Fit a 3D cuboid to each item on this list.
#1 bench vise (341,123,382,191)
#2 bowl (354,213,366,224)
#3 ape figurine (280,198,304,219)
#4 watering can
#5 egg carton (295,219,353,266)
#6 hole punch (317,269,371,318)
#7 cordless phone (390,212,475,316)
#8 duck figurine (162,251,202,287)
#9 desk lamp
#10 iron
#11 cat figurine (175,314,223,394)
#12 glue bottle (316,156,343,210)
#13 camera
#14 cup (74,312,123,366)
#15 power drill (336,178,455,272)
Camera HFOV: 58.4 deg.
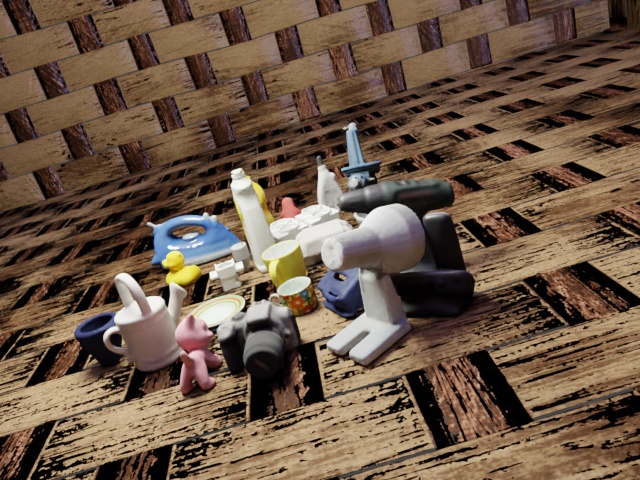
[{"bbox_3d":[0.120,-0.220,1.649,0.121,0.220,0.207,-16,21,1],"label":"bench vise"},{"bbox_3d":[0.171,-0.053,1.398,0.167,0.075,0.167,-14,21,6],"label":"bowl"},{"bbox_3d":[-0.081,-0.078,1.626,0.077,0.092,0.076,-7,23,24],"label":"ape figurine"},{"bbox_3d":[-0.342,0.147,1.122,0.100,0.194,0.173,-3,25,31],"label":"watering can"},{"bbox_3d":[0.013,0.005,1.381,0.150,0.069,0.107,-18,21,-2],"label":"egg carton"},{"bbox_3d":[0.052,0.086,1.121,0.101,0.091,0.108,-27,23,-24],"label":"hole punch"},{"bbox_3d":[0.188,0.036,1.012,0.147,0.185,0.094,-6,24,25],"label":"cordless phone"},{"bbox_3d":[-0.361,0.070,1.478,0.104,0.086,0.078,-5,24,28],"label":"duck figurine"},{"bbox_3d":[0.090,0.065,0.974,0.204,0.214,0.117,-32,26,-35],"label":"desk lamp"},{"bbox_3d":[-0.350,-0.011,1.593,0.258,0.142,0.118,-14,21,7],"label":"iron"},{"bbox_3d":[-0.228,0.192,1.031,0.067,0.118,0.127,-15,21,6],"label":"cat figurine"},{"bbox_3d":[0.020,-0.159,1.637,0.078,0.173,0.037,-21,22,-10],"label":"glue bottle"},{"bbox_3d":[-0.114,0.178,1.005,0.143,0.101,0.136,-15,21,5],"label":"camera"},{"bbox_3d":[-0.432,0.209,1.173,0.117,0.095,0.092,-2,26,33],"label":"cup"},{"bbox_3d":[0.165,-0.025,1.148,0.229,0.209,0.075,-18,21,-4],"label":"power drill"}]
